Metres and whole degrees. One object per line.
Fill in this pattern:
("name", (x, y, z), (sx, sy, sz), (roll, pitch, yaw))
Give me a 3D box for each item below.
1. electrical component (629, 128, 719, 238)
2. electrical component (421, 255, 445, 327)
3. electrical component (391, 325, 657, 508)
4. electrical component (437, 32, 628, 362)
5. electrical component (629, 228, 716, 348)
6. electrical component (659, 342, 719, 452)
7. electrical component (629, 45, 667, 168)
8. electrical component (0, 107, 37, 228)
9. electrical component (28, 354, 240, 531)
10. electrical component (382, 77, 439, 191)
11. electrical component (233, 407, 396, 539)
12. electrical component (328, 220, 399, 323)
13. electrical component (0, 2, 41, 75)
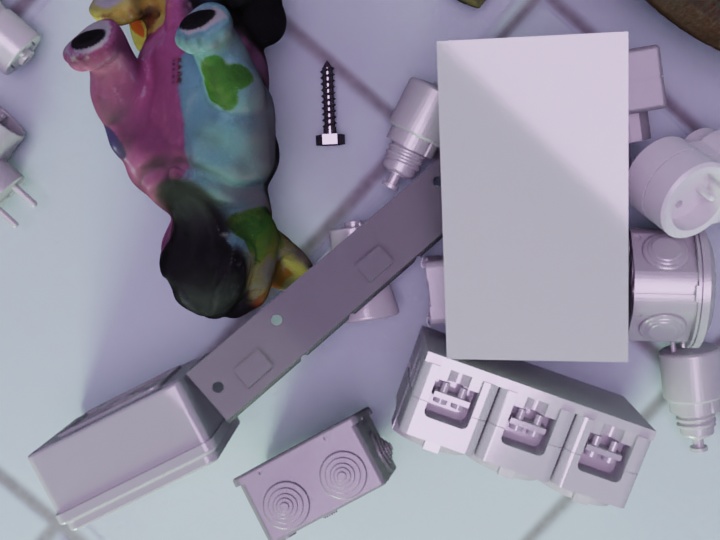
("electrical component", (0.227, -0.067, 0.690), (0.138, 0.073, 0.052), (-11, 126, -22))
("electrical component", (0.074, 0.011, 0.716), (0.064, 0.042, 0.081), (-6, 97, 5))
("electrical component", (0.102, 0.097, 0.702), (0.150, 0.089, 0.061), (19, 97, -2))
("electrical component", (0.106, -0.044, 0.641), (0.105, 0.060, 0.186), (0, 101, 14))
("electrical component", (0.197, 0.010, 0.695), (0.051, 0.080, 0.080), (1, 98, 6))
("electrical component", (0.225, 0.083, 0.724), (0.040, 0.040, 0.078), (-8, 98, 2))
("electrical component", (0.165, -0.100, 0.688), (0.047, 0.065, 0.076), (-9, 98, 2))
("electrical component", (-0.249, -0.062, 0.707), (0.079, 0.044, 0.077), (43, 96, -5))
("electrical component", (-0.142, 0.108, 0.697), (0.109, 0.108, 0.056), (-27, 94, 4))
("electrical component", (0.037, -0.089, 0.703), (0.040, 0.040, 0.078), (27, 97, -3))
("electrical component", (-0.026, 0.134, 0.705), (0.100, 0.100, 0.048), (-29, 84, 4))
("electrical component", (0.000, 0.000, 0.715), (0.044, 0.044, 0.065), (-8, 93, 2))
("electrical component", (-0.241, -0.159, 0.697), (0.065, 0.044, 0.044), (41, 96, -9))
